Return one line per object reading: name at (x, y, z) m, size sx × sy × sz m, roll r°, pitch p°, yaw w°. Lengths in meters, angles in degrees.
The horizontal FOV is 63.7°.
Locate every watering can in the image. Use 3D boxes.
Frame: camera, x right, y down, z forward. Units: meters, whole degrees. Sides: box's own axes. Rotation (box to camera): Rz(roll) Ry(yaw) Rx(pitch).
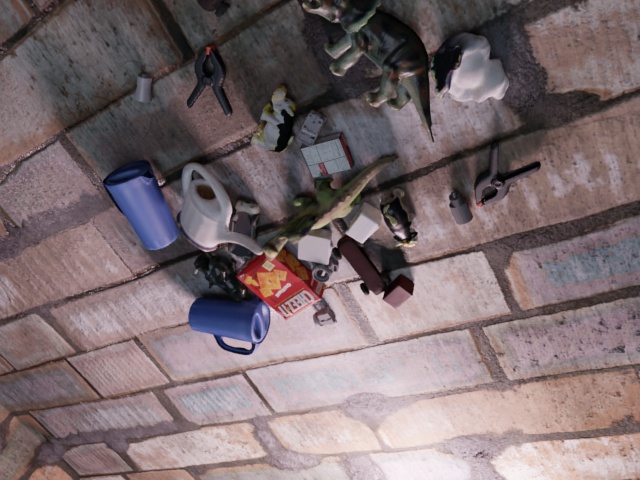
watering can at (-0.284, -0.047, 1.386) m, size 0.352 × 0.105 × 0.219 m, roll 53°, pitch 138°, yaw 19°

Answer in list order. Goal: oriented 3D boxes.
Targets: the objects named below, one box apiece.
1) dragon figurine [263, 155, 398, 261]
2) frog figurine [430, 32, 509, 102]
dragon figurine at (0.004, -0.063, 1.252) m, size 0.404 × 0.248 × 0.121 m, roll -34°, pitch 104°, yaw 35°
frog figurine at (0.314, -0.350, 1.058) m, size 0.160 × 0.125 × 0.134 m, roll -3°, pitch 121°, yaw -24°
